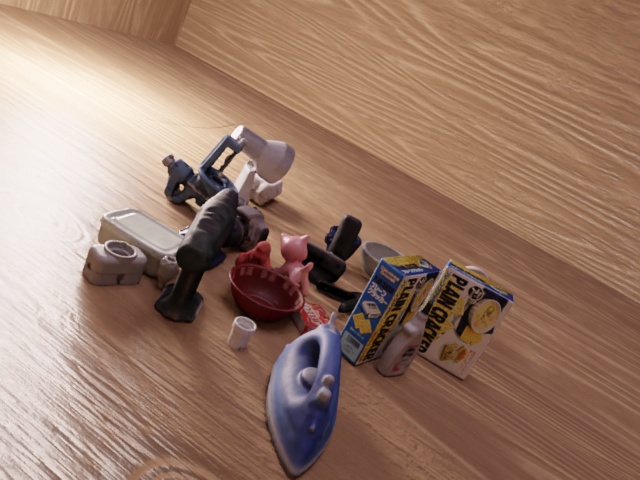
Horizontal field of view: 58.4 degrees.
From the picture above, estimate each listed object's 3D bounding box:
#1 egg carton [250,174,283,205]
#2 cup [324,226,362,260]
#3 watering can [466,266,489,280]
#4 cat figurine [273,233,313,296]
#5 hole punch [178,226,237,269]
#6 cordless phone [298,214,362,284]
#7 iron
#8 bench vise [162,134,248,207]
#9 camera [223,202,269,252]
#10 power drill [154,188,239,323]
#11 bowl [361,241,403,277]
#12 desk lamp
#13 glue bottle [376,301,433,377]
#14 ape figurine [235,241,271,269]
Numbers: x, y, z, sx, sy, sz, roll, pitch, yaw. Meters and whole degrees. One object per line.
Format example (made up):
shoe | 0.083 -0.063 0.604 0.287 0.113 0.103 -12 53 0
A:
egg carton | -0.175 -0.159 1.725 0.107 0.069 0.150 28 19 4
cup | 0.043 0.023 1.500 0.118 0.095 0.091 3 30 -48
watering can | 0.339 0.145 1.415 0.101 0.194 0.172 17 22 -25
cat figurine | -0.053 0.043 1.293 0.067 0.117 0.127 12 24 -36
hole punch | -0.244 -0.005 1.214 0.101 0.091 0.109 29 20 7
cordless phone | 0.013 0.005 1.372 0.147 0.185 0.094 27 19 3
iron | -0.005 0.219 0.871 0.119 0.141 0.258 23 20 -8
bench vise | -0.277 -0.171 1.401 0.208 0.219 0.121 19 21 -21
camera | -0.205 -0.037 1.331 0.143 0.101 0.137 34 21 21
power drill | -0.210 0.027 0.999 0.076 0.208 0.229 24 20 -7
bowl | 0.176 0.075 1.566 0.167 0.074 0.167 23 20 -9
desk lamp | -0.196 -0.198 1.581 0.204 0.213 0.117 15 22 -28
glue bottle | 0.177 0.191 1.125 0.078 0.173 0.037 3 30 -48
ape figurine | -0.135 0.043 1.229 0.077 0.092 0.076 33 20 18
